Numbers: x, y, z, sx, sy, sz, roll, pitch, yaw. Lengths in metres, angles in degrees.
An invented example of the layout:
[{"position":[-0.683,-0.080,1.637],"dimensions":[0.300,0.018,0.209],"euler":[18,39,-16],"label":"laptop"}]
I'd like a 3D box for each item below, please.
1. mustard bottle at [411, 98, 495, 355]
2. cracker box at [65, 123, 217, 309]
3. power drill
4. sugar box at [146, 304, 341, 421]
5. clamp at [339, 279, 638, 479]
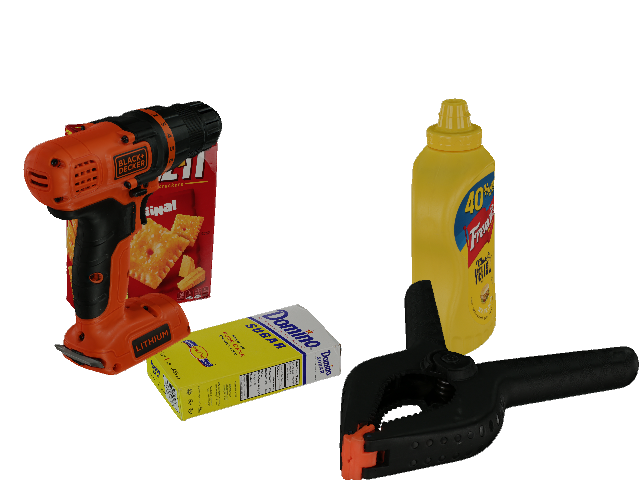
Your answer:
[{"position":[0.102,-0.013,0.817],"dimensions":[0.058,0.192,0.096],"euler":[9,23,30],"label":"mustard bottle"},{"position":[-0.205,-0.027,1.229],"dimensions":[0.163,0.214,0.072],"euler":[-8,25,-30],"label":"cracker box"},{"position":[-0.140,-0.006,0.813],"dimensions":[0.057,0.188,0.184],"euler":[15,26,34],"label":"power drill"},{"position":[-0.077,0.119,1.073],"dimensions":[0.176,0.048,0.093],"euler":[-16,32,-24],"label":"sugar box"},{"position":[0.071,0.081,0.644],"dimensions":[0.165,0.036,0.209],"euler":[21,30,39],"label":"clamp"}]
